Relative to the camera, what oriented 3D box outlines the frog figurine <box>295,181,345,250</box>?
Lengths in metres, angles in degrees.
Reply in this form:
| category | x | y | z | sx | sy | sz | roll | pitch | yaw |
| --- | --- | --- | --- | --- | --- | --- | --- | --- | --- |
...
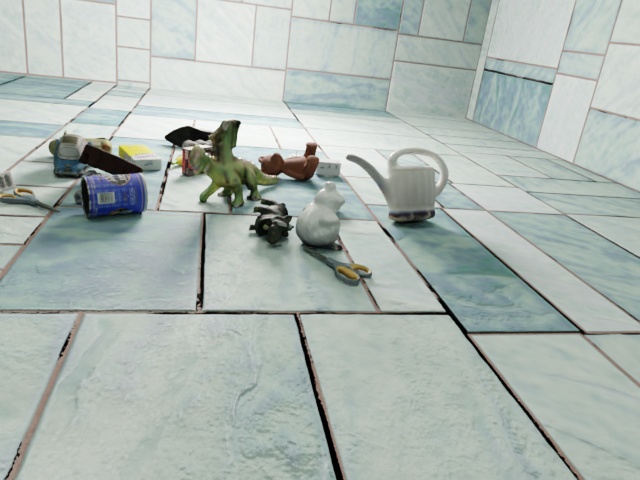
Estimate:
| category | x | y | z | sx | sy | sz | roll | pitch | yaw |
| --- | --- | --- | --- | --- | --- | --- | --- | --- | --- |
| frog figurine | 0.004 | -0.064 | 1.278 | 0.123 | 0.157 | 0.139 | -1 | 22 | -20 |

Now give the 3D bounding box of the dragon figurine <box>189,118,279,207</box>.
| category | x | y | z | sx | sy | sz | roll | pitch | yaw |
| --- | --- | --- | --- | --- | --- | --- | --- | --- | --- |
| dragon figurine | -0.245 | -0.236 | 1.519 | 0.122 | 0.239 | 0.416 | 12 | 24 | 25 |

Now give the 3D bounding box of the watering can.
| category | x | y | z | sx | sy | sz | roll | pitch | yaw |
| --- | --- | --- | --- | --- | --- | --- | --- | --- | --- |
| watering can | 0.231 | -0.159 | 1.510 | 0.348 | 0.224 | 0.104 | -4 | 4 | -23 |
